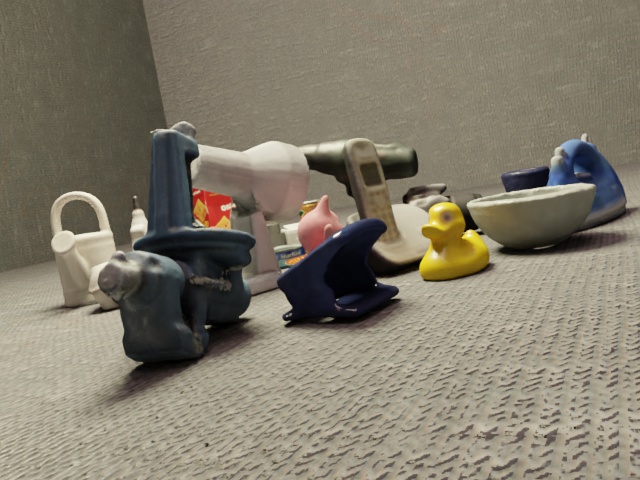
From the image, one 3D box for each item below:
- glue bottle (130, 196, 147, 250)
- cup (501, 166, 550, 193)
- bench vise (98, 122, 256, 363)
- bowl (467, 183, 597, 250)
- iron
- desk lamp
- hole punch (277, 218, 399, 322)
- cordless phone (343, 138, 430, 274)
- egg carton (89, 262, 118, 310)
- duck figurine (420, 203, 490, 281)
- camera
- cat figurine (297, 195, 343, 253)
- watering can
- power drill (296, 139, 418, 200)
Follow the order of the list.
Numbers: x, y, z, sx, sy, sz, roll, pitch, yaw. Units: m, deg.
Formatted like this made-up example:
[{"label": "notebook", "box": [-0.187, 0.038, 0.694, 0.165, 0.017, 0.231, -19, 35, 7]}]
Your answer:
[{"label": "glue bottle", "box": [-0.342, 0.000, 1.108, 0.037, 0.173, 0.078, -10, 5, 0]}, {"label": "cup", "box": [0.418, -0.095, 1.140, 0.091, 0.095, 0.118, -5, 8, 45]}, {"label": "bench vise", "box": [-0.128, -0.008, 0.545, 0.121, 0.220, 0.207, -10, 5, -1]}, {"label": "bowl", "box": [0.288, -0.029, 0.778, 0.167, 0.075, 0.167, -10, 5, 1]}, {"label": "iron", "box": [0.407, -0.097, 0.920, 0.118, 0.141, 0.259, -6, 7, 38]}, {"label": "desk lamp", "box": [-0.109, -0.034, 0.817, 0.204, 0.213, 0.117, -15, 7, -43]}, {"label": "hole punch", "box": [0.014, 0.029, 0.584, 0.100, 0.091, 0.109, -6, 6, 34]}, {"label": "cordless phone", "box": [0.099, -0.053, 0.793, 0.148, 0.185, 0.093, -15, 7, -42]}, {"label": "egg carton", "box": [-0.305, 0.064, 0.926, 0.107, 0.069, 0.150, -10, 5, -5]}, {"label": "duck figurine", "box": [0.158, -0.003, 0.690, 0.105, 0.086, 0.077, -15, 7, -42]}, {"label": "camera", "box": [0.218, -0.050, 1.000, 0.136, 0.101, 0.143, -9, 5, 5]}, {"label": "cat figurine", "box": [0.007, 0.003, 0.735, 0.067, 0.118, 0.127, -10, 5, -5]}, {"label": "watering can", "box": [-0.408, 0.012, 0.994, 0.101, 0.194, 0.172, -12, 6, -24]}, {"label": "power drill", "box": [0.067, -0.081, 1.027, 0.229, 0.208, 0.076, -8, 6, 15]}]
